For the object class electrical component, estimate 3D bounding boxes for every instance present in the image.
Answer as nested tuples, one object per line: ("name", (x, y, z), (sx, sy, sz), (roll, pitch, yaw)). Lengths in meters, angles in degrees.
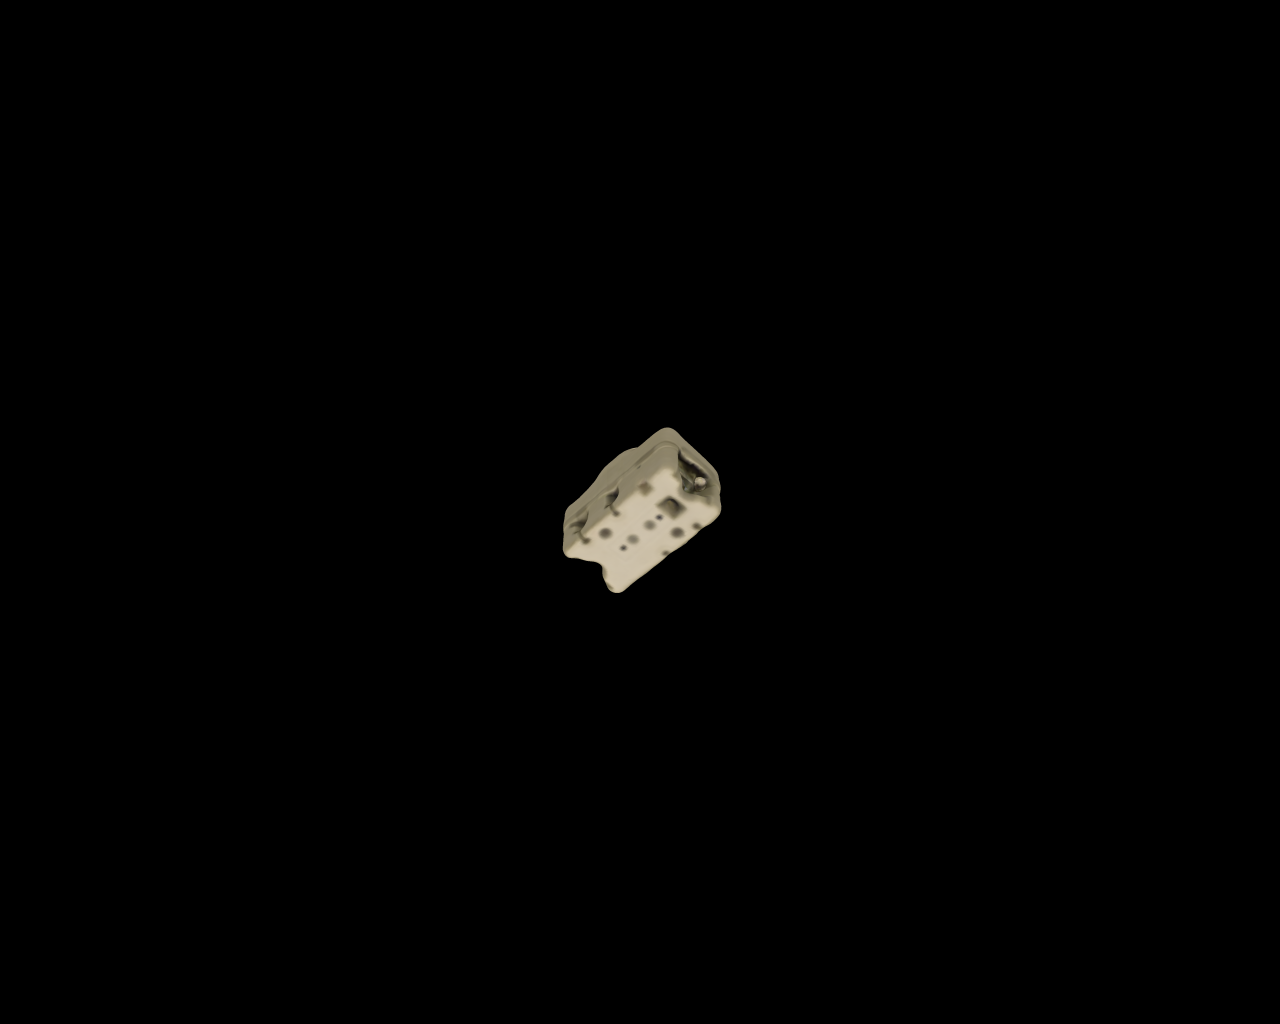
("electrical component", (0.001, -0.003, 0.650), (0.089, 0.050, 0.056), (-39, 24, 22))
